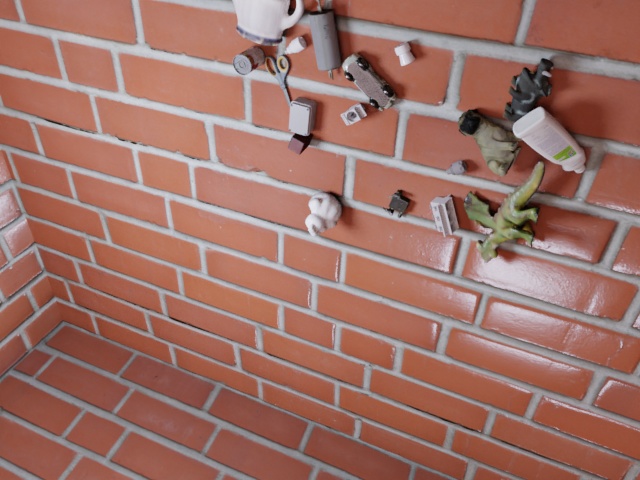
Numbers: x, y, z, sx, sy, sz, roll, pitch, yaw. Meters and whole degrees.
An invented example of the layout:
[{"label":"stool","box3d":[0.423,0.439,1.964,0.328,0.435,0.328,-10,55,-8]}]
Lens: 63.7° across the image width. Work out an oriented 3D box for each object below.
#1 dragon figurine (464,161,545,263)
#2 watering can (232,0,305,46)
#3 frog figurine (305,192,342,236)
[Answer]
[{"label":"dragon figurine","box3d":[0.575,-0.090,1.646,0.244,0.401,0.124,14,38,29]},{"label":"watering can","box3d":[-0.212,-0.731,1.578,0.348,0.219,0.106,24,41,8]},{"label":"frog figurine","box3d":[0.006,-0.095,1.891,0.122,0.135,0.163,-14,27,33]}]
